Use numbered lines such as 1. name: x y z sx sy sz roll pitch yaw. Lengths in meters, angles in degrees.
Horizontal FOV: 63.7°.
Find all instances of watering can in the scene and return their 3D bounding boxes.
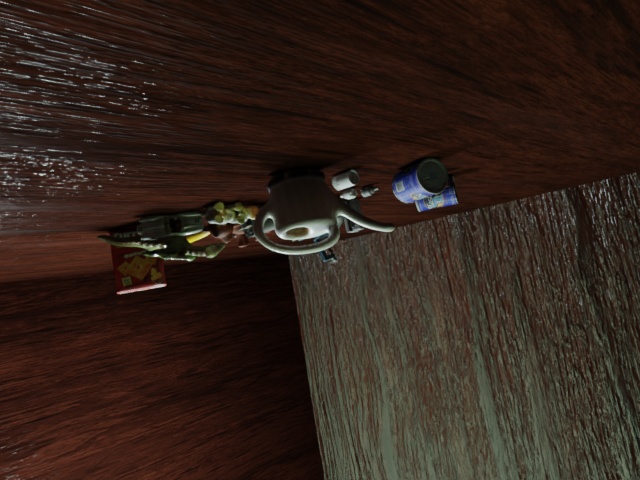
1. watering can: 0.000 -0.078 1.300 0.348 0.228 0.102 -9 156 -11

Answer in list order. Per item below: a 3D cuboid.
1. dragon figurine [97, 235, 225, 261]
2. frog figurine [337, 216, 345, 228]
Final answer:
1. dragon figurine: -0.514 0.019 1.656 0.410 0.122 0.243 2 -176 -15
2. frog figurine: 0.006 -0.092 1.828 0.159 0.125 0.135 7 132 -42
